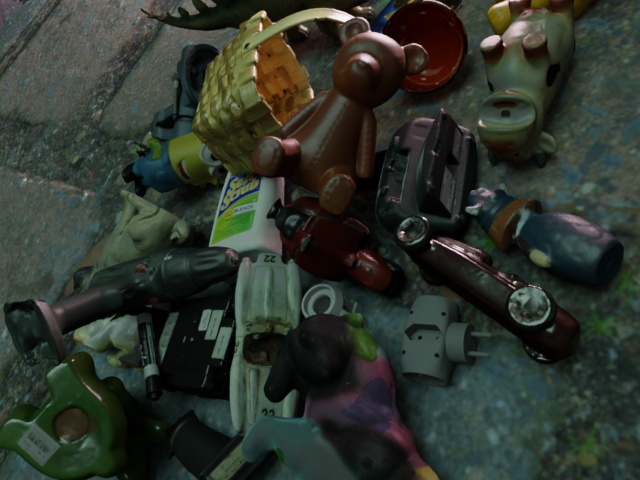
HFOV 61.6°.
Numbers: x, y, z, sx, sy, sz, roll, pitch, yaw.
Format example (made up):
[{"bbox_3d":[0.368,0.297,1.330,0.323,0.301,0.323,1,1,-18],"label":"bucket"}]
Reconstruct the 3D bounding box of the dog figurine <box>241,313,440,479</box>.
[{"bbox_3d":[0.056,0.175,0.457,0.219,0.108,0.191,15,79,36],"label":"dog figurine"}]

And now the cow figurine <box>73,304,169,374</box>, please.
[{"bbox_3d":[-0.269,0.123,0.742,0.168,0.068,0.098,9,61,34],"label":"cow figurine"}]

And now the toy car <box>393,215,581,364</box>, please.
[{"bbox_3d":[0.147,0.038,0.499,0.053,0.089,0.202,-49,45,-1],"label":"toy car"}]

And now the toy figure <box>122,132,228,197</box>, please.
[{"bbox_3d":[-0.212,-0.126,0.833,0.180,0.082,0.089,-15,67,11],"label":"toy figure"}]

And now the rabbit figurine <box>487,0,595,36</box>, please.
[{"bbox_3d":[0.253,-0.327,0.612,0.163,0.173,0.122,1,58,40],"label":"rabbit figurine"}]

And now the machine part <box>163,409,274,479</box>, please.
[{"bbox_3d":[-0.115,0.226,0.576,0.139,0.039,0.084,5,40,41],"label":"machine part"}]

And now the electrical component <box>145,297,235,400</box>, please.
[{"bbox_3d":[-0.136,0.131,0.653,0.134,0.058,0.115,-2,62,34],"label":"electrical component"}]

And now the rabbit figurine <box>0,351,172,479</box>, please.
[{"bbox_3d":[-0.251,0.208,0.631,0.159,0.170,0.121,31,81,1],"label":"rabbit figurine"}]

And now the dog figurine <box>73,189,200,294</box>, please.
[{"bbox_3d":[-0.272,0.038,0.782,0.172,0.121,0.190,15,76,59],"label":"dog figurine"}]

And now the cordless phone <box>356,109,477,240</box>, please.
[{"bbox_3d":[0.084,-0.063,0.630,0.184,0.088,0.146,-10,56,43],"label":"cordless phone"}]

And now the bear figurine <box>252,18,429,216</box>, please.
[{"bbox_3d":[0.029,-0.139,0.579,0.120,0.132,0.195,31,106,3],"label":"bear figurine"}]

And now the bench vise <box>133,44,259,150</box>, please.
[{"bbox_3d":[-0.181,-0.233,0.888,0.241,0.128,0.223,-6,63,36],"label":"bench vise"}]

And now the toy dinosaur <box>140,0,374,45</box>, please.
[{"bbox_3d":[-0.084,-0.376,0.860,0.472,0.198,0.105,-4,56,31],"label":"toy dinosaur"}]

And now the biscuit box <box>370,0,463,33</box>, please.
[{"bbox_3d":[0.110,-0.289,0.761,0.202,0.059,0.063,-50,47,-3],"label":"biscuit box"}]

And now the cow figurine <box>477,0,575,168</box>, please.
[{"bbox_3d":[0.219,-0.164,0.577,0.086,0.127,0.195,7,51,37],"label":"cow figurine"}]

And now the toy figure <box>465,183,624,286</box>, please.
[{"bbox_3d":[0.203,-0.007,0.511,0.155,0.064,0.057,35,122,48],"label":"toy figure"}]

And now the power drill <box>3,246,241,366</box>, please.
[{"bbox_3d":[-0.231,0.062,0.617,0.232,0.086,0.207,-11,16,38],"label":"power drill"}]

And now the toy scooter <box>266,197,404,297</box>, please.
[{"bbox_3d":[-0.001,-0.002,0.591,0.184,0.135,0.075,36,102,43],"label":"toy scooter"}]

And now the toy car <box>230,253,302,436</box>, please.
[{"bbox_3d":[-0.058,0.108,0.583,0.073,0.056,0.202,2,67,-5],"label":"toy car"}]
